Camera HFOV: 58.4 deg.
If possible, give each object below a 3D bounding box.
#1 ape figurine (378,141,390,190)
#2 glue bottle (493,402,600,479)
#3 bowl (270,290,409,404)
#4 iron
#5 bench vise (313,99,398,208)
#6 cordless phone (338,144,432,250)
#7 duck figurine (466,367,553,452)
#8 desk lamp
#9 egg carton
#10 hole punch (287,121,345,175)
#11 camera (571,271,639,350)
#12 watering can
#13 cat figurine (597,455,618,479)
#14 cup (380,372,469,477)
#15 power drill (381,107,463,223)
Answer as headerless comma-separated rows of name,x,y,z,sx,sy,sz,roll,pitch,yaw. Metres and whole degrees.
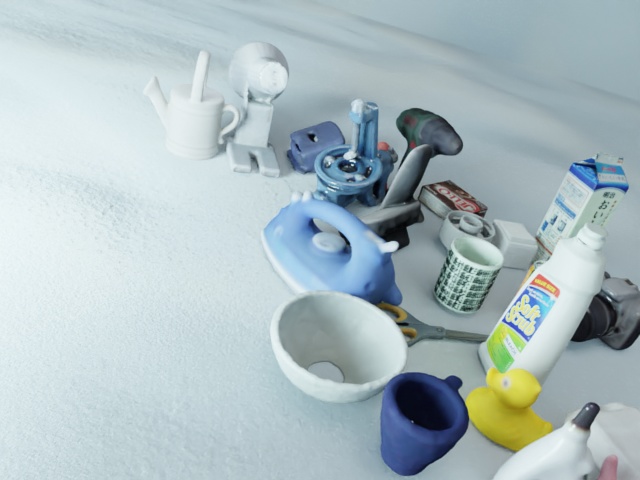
ape figurine,0.120,-0.157,1.174,0.076,0.092,0.078,25,33,15
glue bottle,0.232,0.222,0.567,0.078,0.173,0.037,18,32,4
bowl,0.017,0.139,0.691,0.167,0.075,0.167,12,32,-7
iron,0.008,0.003,0.833,0.257,0.141,0.119,37,38,30
bench vise,0.070,-0.161,1.037,0.121,0.220,0.208,25,33,14
cordless phone,0.116,-0.072,0.955,0.094,0.185,0.148,33,36,25
duck figurine,0.236,0.197,0.690,0.104,0.086,0.078,33,36,24
desk lamp,-0.116,-0.263,1.118,0.118,0.213,0.203,3,34,-19
egg carton,0.357,0.259,0.664,0.107,0.069,0.150,0,36,-24
hole punch,-0.010,-0.192,1.171,0.101,0.091,0.108,1,35,-22
camera,0.426,0.101,0.907,0.137,0.101,0.142,-6,38,-31
watering can,-0.238,-0.258,1.073,0.173,0.194,0.100,-3,36,-27
cat figurine,0.309,0.278,0.568,0.067,0.118,0.127,9,33,-11
cup,0.108,0.200,0.620,0.091,0.095,0.118,35,37,27
power drill,0.185,-0.142,1.071,0.076,0.208,0.229,5,34,-16
